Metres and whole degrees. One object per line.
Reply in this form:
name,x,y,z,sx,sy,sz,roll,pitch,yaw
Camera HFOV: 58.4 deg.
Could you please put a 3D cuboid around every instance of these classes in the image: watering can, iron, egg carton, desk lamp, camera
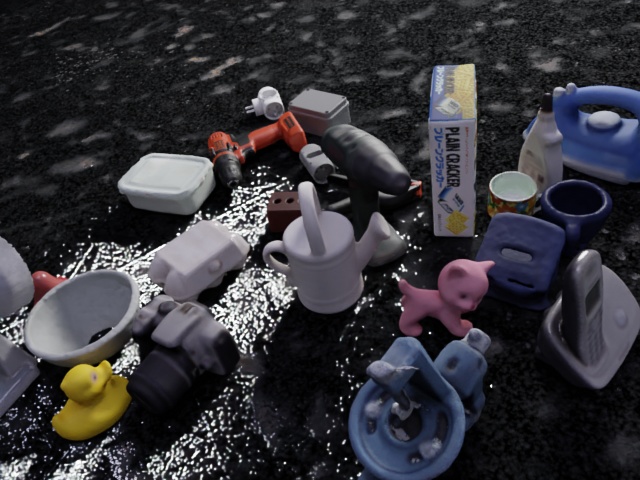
watering can,0.007,0.001,0.798,0.173,0.194,0.100,-23,43,-11
iron,0.457,-0.194,0.938,0.257,0.142,0.119,25,54,34
egg carton,-0.190,0.034,0.905,0.107,0.069,0.150,29,57,37
desk lamp,-0.470,0.123,0.770,0.117,0.214,0.203,10,47,23
camera,-0.203,0.149,0.760,0.142,0.101,0.137,17,50,29

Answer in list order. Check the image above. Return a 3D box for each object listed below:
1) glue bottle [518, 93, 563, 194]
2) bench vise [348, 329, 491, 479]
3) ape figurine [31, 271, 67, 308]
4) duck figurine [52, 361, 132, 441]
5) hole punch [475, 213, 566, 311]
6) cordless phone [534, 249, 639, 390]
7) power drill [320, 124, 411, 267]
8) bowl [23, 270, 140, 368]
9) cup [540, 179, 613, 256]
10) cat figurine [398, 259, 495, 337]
glue bottle,0.348,-0.150,0.893,0.037,0.173,0.078,-24,43,-11
bench vise,0.100,0.150,0.596,0.121,0.220,0.208,12,48,25
ape figurine,-0.419,0.083,0.892,0.076,0.092,0.078,15,49,27
duck figurine,-0.304,0.201,0.741,0.105,0.086,0.077,-39,48,-26
hole punch,0.272,0.028,0.781,0.108,0.091,0.101,17,50,29
cordless phone,0.317,0.067,0.657,0.093,0.185,0.148,24,54,34
power drill,0.074,-0.066,0.844,0.076,0.209,0.229,-24,43,-12
bowl,-0.334,0.126,0.838,0.167,0.075,0.167,-7,42,7
cup,0.353,-0.014,0.804,0.091,0.095,0.118,6,46,20
cat figurine,0.163,0.066,0.747,0.127,0.118,0.067,-3,43,11
